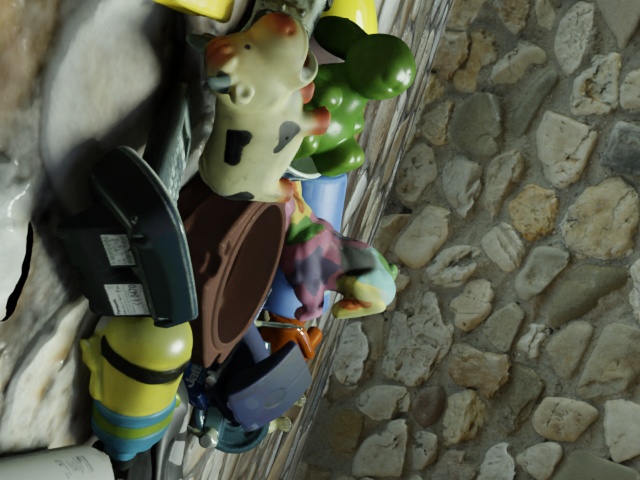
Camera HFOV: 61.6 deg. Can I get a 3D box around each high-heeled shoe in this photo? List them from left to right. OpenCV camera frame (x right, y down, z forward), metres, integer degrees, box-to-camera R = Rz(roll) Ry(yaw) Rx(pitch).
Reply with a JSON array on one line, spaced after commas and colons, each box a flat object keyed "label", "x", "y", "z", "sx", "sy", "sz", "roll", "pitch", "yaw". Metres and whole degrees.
[{"label": "high-heeled shoe", "x": -0.206, "y": 0.252, "z": 0.666, "sx": 0.248, "sy": 0.086, "sz": 0.145, "roll": 121, "pitch": -31, "yaw": -50}]

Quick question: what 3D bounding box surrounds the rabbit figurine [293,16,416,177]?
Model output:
[{"label": "rabbit figurine", "x": 0.037, "y": -0.171, "z": 0.607, "sx": 0.121, "sy": 0.170, "sz": 0.159, "roll": 25, "pitch": 52, "yaw": -39}]

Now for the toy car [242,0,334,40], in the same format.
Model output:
[{"label": "toy car", "x": -0.041, "y": -0.225, "z": 0.563, "sx": 0.056, "sy": 0.074, "sz": 0.201, "roll": 66, "pitch": 44, "yaw": -75}]

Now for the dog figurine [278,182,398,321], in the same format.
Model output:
[{"label": "dog figurine", "x": -0.002, "y": -0.002, "z": 0.748, "sx": 0.108, "sy": 0.192, "sz": 0.219, "roll": -59, "pitch": 136, "yaw": -61}]

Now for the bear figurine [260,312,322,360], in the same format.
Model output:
[{"label": "bear figurine", "x": -0.058, "y": 0.152, "z": 1.035, "sx": 0.132, "sy": 0.120, "sz": 0.195, "roll": -61, "pitch": 161, "yaw": -56}]

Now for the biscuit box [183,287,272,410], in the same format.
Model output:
[{"label": "biscuit box", "x": -0.136, "y": 0.123, "z": 0.727, "sx": 0.059, "sy": 0.063, "sz": 0.203, "roll": 90, "pitch": 22, "yaw": -56}]

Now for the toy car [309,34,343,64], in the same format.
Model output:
[{"label": "toy car", "x": 0.006, "y": -0.240, "z": 0.732, "sx": 0.202, "sy": 0.089, "sz": 0.053, "roll": 57, "pitch": 31, "yaw": -74}]

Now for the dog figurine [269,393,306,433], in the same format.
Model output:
[{"label": "dog figurine", "x": -0.145, "y": 0.333, "z": 1.022, "sx": 0.190, "sy": 0.121, "sz": 0.172, "roll": -10, "pitch": 133, "yaw": -53}]

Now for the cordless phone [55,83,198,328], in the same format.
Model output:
[{"label": "cordless phone", "x": -0.135, "y": -0.034, "z": 0.458, "sx": 0.146, "sy": 0.089, "sz": 0.184, "roll": 96, "pitch": -2, "yaw": -49}]

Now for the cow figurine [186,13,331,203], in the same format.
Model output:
[{"label": "cow figurine", "x": -0.060, "y": -0.112, "z": 0.477, "sx": 0.127, "sy": 0.085, "sz": 0.194, "roll": -8, "pitch": 149, "yaw": -32}]

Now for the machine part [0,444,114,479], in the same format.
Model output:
[{"label": "machine part", "x": -0.222, "y": 0.195, "z": 0.391, "sx": 0.243, "sy": 0.079, "sz": 0.079, "roll": 66, "pitch": 44, "yaw": -73}]

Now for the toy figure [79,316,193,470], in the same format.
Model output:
[{"label": "toy figure", "x": -0.171, "y": 0.137, "z": 0.512, "sx": 0.082, "sy": 0.089, "sz": 0.180, "roll": -62, "pitch": 166, "yaw": -69}]

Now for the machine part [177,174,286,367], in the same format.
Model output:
[{"label": "machine part", "x": -0.113, "y": 0.026, "z": 0.618, "sx": 0.201, "sy": 0.087, "sz": 0.200, "roll": -57, "pitch": 163, "yaw": -47}]

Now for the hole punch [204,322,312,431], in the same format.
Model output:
[{"label": "hole punch", "x": -0.075, "y": 0.183, "z": 0.697, "sx": 0.116, "sy": 0.092, "sz": 0.142, "roll": -59, "pitch": 153, "yaw": -32}]

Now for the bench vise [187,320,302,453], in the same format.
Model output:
[{"label": "bench vise", "x": -0.129, "y": 0.232, "z": 0.816, "sx": 0.240, "sy": 0.129, "sz": 0.223, "roll": -20, "pitch": 126, "yaw": -81}]
